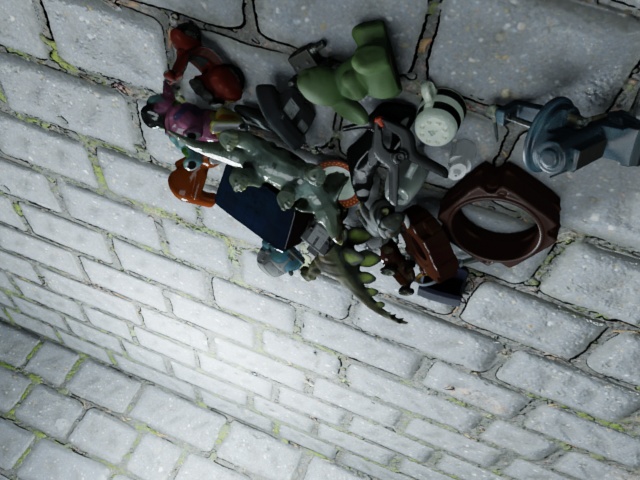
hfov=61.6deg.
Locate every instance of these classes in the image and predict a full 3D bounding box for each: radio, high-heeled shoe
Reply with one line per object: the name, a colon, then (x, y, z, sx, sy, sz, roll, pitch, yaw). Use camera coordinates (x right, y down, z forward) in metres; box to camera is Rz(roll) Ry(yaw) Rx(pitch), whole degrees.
radio: (-0.133, -0.087, 1.257, 0.230, 0.073, 0.131, 35, 125, 19)
high-heeled shoe: (0.126, -0.171, 1.085, 0.145, 0.086, 0.248, -10, 144, 5)

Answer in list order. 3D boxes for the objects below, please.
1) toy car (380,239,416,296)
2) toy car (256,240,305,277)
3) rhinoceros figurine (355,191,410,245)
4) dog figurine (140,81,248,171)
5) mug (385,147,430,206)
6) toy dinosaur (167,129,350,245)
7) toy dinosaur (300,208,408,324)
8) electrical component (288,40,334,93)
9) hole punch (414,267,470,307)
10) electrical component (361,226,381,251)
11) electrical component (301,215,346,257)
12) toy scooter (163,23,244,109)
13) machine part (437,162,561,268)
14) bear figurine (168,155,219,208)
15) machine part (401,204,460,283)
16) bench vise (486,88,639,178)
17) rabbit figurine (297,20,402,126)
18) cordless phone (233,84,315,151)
toy car: (0.191, 0.065, 1.266, 0.053, 0.089, 0.202, -8, 150, 25)
toy car: (-0.119, 0.044, 1.422, 0.109, 0.103, 0.162, 47, 167, -27)
rhinoceros figurine: (0.131, -0.041, 1.136, 0.190, 0.073, 0.112, 141, 106, -85)
dog figurine: (-0.279, -0.264, 1.172, 0.219, 0.191, 0.108, 53, 150, 34)
mug: (0.175, -0.126, 1.068, 0.081, 0.107, 0.109, 29, 145, -5)
toy dinosaur: (-0.097, -0.146, 1.109, 0.405, 0.192, 0.131, 31, 100, 1)
toy dinosaur: (0.040, 0.036, 1.315, 0.199, 0.105, 0.471, -23, 109, 43)
electrical component: (-0.019, -0.319, 1.005, 0.102, 0.045, 0.078, -7, 133, 37)
hole punch: (0.295, 0.120, 1.310, 0.142, 0.092, 0.115, 12, 145, 13)
electrical component: (0.142, -0.004, 1.305, 0.063, 0.021, 0.094, -18, 123, 43)
electrical component: (-0.003, -0.004, 1.232, 0.075, 0.048, 0.119, 43, 125, 6)
toy scooter: (-0.237, -0.325, 1.056, 0.075, 0.135, 0.183, -19, 125, 42)
machine part: (0.355, -0.044, 1.075, 0.201, 0.087, 0.201, 32, 143, -10)
bear figurine: (-0.277, -0.180, 1.295, 0.196, 0.132, 0.120, -46, 68, 23)
machine part: (0.228, 0.009, 1.156, 0.179, 0.056, 0.179, 60, 175, 9)
bench vise: (0.381, -0.181, 0.852, 0.241, 0.224, 0.128, 36, 151, 43)
rabbit figurine: (0.049, -0.285, 0.945, 0.170, 0.121, 0.159, -11, 152, 17)
cordless phone: (-0.117, -0.263, 1.089, 0.184, 0.088, 0.146, 24, 174, 28)
